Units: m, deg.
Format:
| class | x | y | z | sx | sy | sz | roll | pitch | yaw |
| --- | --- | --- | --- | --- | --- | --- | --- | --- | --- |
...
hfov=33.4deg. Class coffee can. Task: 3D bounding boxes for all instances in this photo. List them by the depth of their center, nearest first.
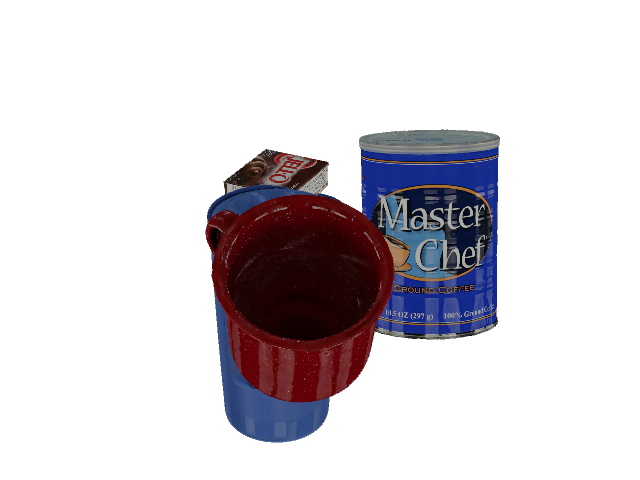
| class | x | y | z | sx | sy | sz | roll | pitch | yaw |
| --- | --- | --- | --- | --- | --- | --- | --- | --- | --- |
| coffee can | 0.081 | -0.008 | 0.794 | 0.103 | 0.140 | 0.103 | -1 | 11 | 0 |

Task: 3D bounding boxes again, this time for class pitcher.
| class | x | y | z | sx | sy | sz | roll | pitch | yaw |
| --- | --- | --- | --- | --- | --- | --- | --- | --- | --- |
| pitcher | -0.046 | 0.080 | 1.046 | 0.149 | 0.243 | 0.145 | -12 | 31 | -24 |

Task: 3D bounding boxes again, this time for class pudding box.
| class | x | y | z | sx | sy | sz | roll | pitch | yaw |
| --- | --- | --- | --- | --- | --- | --- | --- | --- | --- |
| pudding box | -0.053 | -0.070 | 1.311 | 0.090 | 0.039 | 0.113 | 12 | 33 | 23 |

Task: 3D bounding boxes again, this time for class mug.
| class | x | y | z | sx | sy | sz | roll | pitch | yaw |
| --- | --- | --- | --- | --- | --- | --- | --- | --- | --- |
| mug | -0.019 | 0.029 | 0.579 | 0.117 | 0.093 | 0.081 | 37 | -27 | 20 |
